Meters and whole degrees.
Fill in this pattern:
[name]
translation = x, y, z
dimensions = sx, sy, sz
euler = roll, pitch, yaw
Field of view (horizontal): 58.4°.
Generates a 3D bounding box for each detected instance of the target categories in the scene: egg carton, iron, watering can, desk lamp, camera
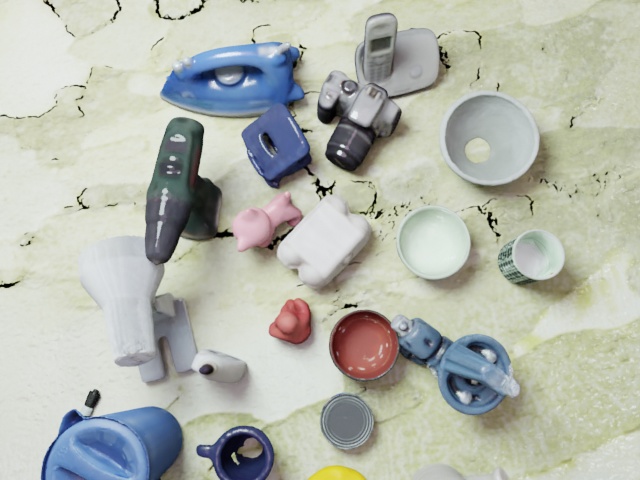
[egg carton]
translation = 0.009, 0.003, 0.952
dimensions = 0.107, 0.069, 0.150
euler = 41, 83, 7
[iron]
translation = -0.159, -0.283, 0.965
dimensions = 0.258, 0.141, 0.119
euler = -7, 80, -1
[watering can]
translation = 0.193, 0.387, 0.823
dimensions = 0.101, 0.194, 0.173
euler = 34, 82, 6
[desk lamp]
translation = -0.267, 0.109, 0.861
dimensions = 0.118, 0.213, 0.203
euler = -17, 80, -3
[camera]
translation = 0.050, -0.199, 0.971
dimensions = 0.143, 0.101, 0.137
euler = 28, 81, 5

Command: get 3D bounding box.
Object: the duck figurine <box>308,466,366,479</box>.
[duck figurine]
translation = 0.026, 0.392, 0.877
dimensions = 0.104, 0.086, 0.077
euler = -3, 80, 0

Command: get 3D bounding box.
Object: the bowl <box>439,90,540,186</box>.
[bowl]
translation = 0.280, -0.165, 0.978
dimensions = 0.167, 0.075, 0.167
euler = 0, 80, 0

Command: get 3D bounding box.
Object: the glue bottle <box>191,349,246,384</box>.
[glue bottle]
translation = -0.160, 0.192, 0.867
dimensions = 0.078, 0.173, 0.037
euler = 20, 81, 4

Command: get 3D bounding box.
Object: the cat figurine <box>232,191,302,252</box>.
[cat figurine]
translation = -0.093, -0.034, 0.934
dimensions = 0.128, 0.118, 0.067
euler = -40, 82, -6

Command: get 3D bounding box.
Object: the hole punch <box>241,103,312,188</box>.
[hole punch]
translation = -0.075, -0.159, 0.969
dimensions = 0.101, 0.091, 0.108
euler = -30, 81, -5

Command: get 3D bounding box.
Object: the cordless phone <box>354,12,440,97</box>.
[cordless phone]
translation = 0.132, -0.317, 0.948
dimensions = 0.147, 0.185, 0.094
euler = -16, 80, -2

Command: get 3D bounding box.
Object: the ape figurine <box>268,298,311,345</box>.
[ape figurine]
translation = -0.048, 0.132, 0.919
dimensions = 0.078, 0.092, 0.076
euler = -25, 81, -4

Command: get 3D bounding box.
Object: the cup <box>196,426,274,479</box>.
[cup]
translation = -0.126, 0.327, 0.884
dimensions = 0.117, 0.095, 0.092
euler = 7, 80, 2

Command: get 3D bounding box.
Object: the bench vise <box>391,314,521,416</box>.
[bench vise]
translation = 0.197, 0.189, 0.844
dimensions = 0.207, 0.220, 0.121
euler = 16, 81, 3

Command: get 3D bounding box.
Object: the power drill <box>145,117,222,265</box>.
[power drill]
translation = -0.211, -0.063, 0.893
dimensions = 0.075, 0.208, 0.230
euler = 4, 80, 1
